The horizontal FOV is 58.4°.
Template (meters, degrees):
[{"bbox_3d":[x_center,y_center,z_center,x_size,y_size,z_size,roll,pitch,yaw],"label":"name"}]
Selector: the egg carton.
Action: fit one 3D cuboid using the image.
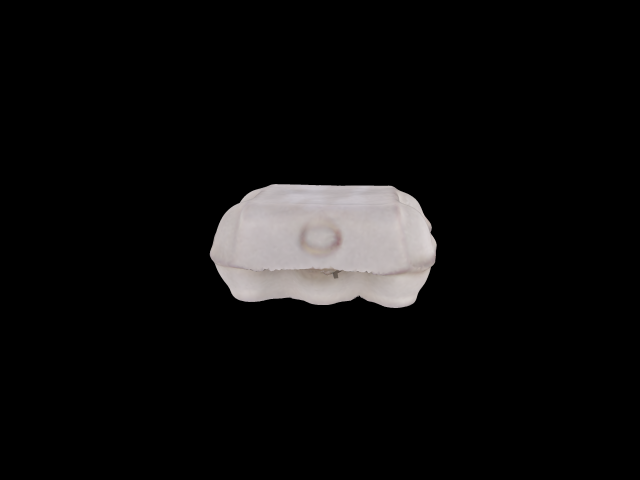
[{"bbox_3d":[0.004,0.001,0.400,0.150,0.069,0.107,1,15,5],"label":"egg carton"}]
